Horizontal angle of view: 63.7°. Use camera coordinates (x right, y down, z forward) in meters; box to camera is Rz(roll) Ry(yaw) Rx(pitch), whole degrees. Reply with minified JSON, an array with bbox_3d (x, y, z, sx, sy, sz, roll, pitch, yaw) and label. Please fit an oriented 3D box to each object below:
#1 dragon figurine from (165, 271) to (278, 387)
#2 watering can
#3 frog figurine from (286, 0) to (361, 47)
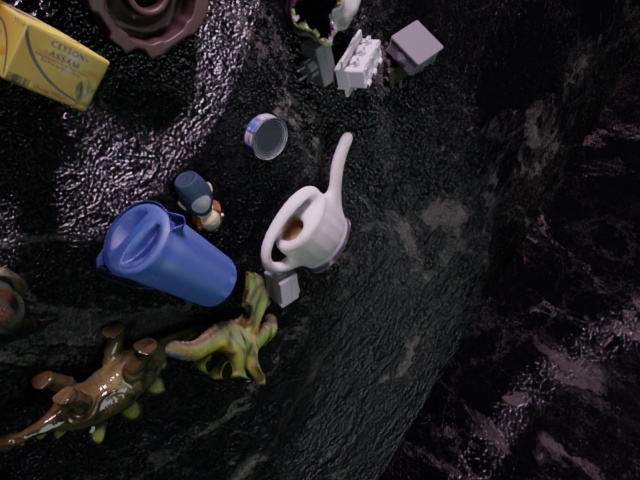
[{"bbox_3d":[-0.184,0.182,1.121,0.403,0.122,0.247,59,38,-59],"label":"dragon figurine"},{"bbox_3d":[0.004,-0.059,1.166,0.348,0.105,0.221,-53,145,-3],"label":"watering can"},{"bbox_3d":[0.008,-0.431,0.926,0.163,0.122,0.134,-71,154,-51],"label":"frog figurine"}]
